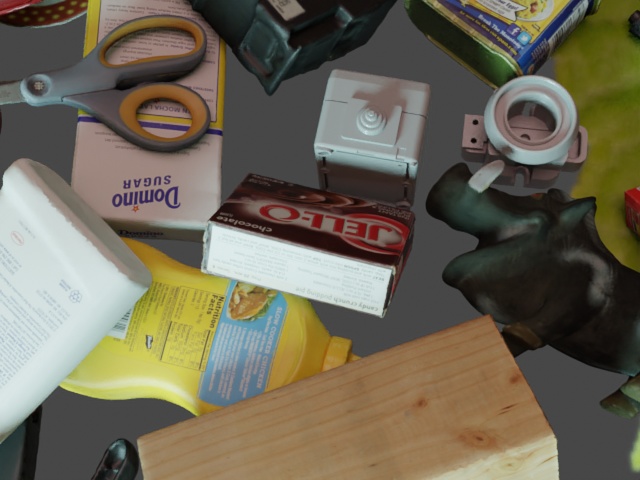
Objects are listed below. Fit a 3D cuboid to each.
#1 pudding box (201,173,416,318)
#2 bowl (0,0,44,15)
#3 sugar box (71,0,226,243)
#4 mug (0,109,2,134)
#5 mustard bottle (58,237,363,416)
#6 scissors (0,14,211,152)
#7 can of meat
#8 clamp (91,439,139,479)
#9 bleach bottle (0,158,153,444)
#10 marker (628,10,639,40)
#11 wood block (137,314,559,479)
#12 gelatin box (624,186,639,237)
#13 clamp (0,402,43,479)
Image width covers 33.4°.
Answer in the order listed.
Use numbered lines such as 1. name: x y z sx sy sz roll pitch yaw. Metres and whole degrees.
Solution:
1. pudding box: -0.004 0.001 0.638 0.113 0.090 0.039 12 112 8
2. bowl: -0.221 -0.207 0.676 0.162 0.055 0.162 -2 47 2
3. sugar box: -0.108 -0.089 0.687 0.093 0.048 0.176 5 75 -11
4. mug: -0.262 -0.095 0.685 0.093 0.081 0.117 -40 75 -9
5. mustard bottle: -0.058 0.062 0.638 0.191 0.058 0.096 13 70 7
6. scissors: -0.154 -0.076 0.640 0.201 0.016 0.096 -25 81 -17
7. can of meat: 0.118 -0.156 0.697 0.102 0.057 0.084 40 81 14
8. clamp: -0.163 0.193 0.581 0.120 0.039 0.171 7 87 -30
9. bleach bottle: -0.214 0.077 0.590 0.251 0.068 0.102 -45 83 2
10. marker: 0.247 -0.107 0.694 0.020 0.020 0.121 -40 75 -9
11. wood block: 0.016 0.130 0.583 0.206 0.091 0.090 -19 46 -3
12. gelatin box: 0.240 -0.016 0.640 0.089 0.073 0.030 -17 117 -4
13. clamp: -0.229 0.180 0.623 0.165 0.036 0.210 40 79 14
